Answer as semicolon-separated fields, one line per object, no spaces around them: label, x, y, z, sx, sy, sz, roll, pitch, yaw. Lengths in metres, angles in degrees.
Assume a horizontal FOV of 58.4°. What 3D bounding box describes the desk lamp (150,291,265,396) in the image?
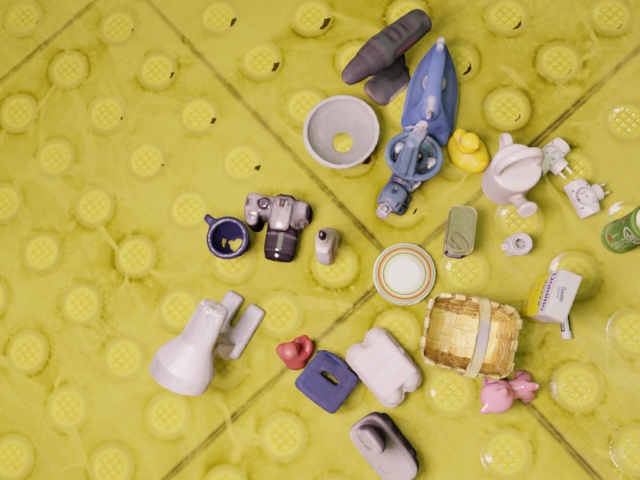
desk lamp;-0.223;0.198;1.142;0.117;0.213;0.203;29;84;11

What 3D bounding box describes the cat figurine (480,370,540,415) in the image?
cat figurine;0.363;0.297;1.112;0.127;0.118;0.067;-15;78;3

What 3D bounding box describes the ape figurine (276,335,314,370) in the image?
ape figurine;-0.055;0.230;1.180;0.077;0.092;0.076;9;81;8

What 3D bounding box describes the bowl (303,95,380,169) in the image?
bowl;0.049;-0.229;1.263;0.167;0.075;0.167;-1;79;6

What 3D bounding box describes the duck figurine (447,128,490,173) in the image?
duck figurine;0.320;-0.195;1.223;0.077;0.086;0.104;-41;78;-2

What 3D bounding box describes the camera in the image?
camera;-0.097;-0.026;1.227;0.143;0.101;0.137;8;80;7

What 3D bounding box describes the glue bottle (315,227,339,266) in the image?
glue bottle;0.011;0.004;1.174;0.037;0.173;0.078;9;81;8

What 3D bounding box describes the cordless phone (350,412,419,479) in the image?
cordless phone;0.122;0.404;1.083;0.094;0.185;0.147;-42;78;-3

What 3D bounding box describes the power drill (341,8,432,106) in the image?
power drill;0.139;-0.372;1.212;0.230;0.208;0.075;-45;78;-3

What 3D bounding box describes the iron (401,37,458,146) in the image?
iron;0.245;-0.342;1.229;0.118;0.141;0.258;8;81;8

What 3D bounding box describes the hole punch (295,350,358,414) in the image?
hole punch;0.014;0.285;1.164;0.108;0.091;0.101;35;85;11

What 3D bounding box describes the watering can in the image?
watering can;0.395;-0.134;1.149;0.101;0.194;0.173;-33;78;-1

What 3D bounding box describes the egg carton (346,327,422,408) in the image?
egg carton;0.131;0.258;1.168;0.107;0.069;0.150;-42;78;-3

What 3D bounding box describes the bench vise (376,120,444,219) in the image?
bench vise;0.185;-0.141;1.159;0.121;0.220;0.207;10;81;8

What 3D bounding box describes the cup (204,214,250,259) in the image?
cup;-0.198;-0.006;1.237;0.117;0.095;0.092;42;86;12
